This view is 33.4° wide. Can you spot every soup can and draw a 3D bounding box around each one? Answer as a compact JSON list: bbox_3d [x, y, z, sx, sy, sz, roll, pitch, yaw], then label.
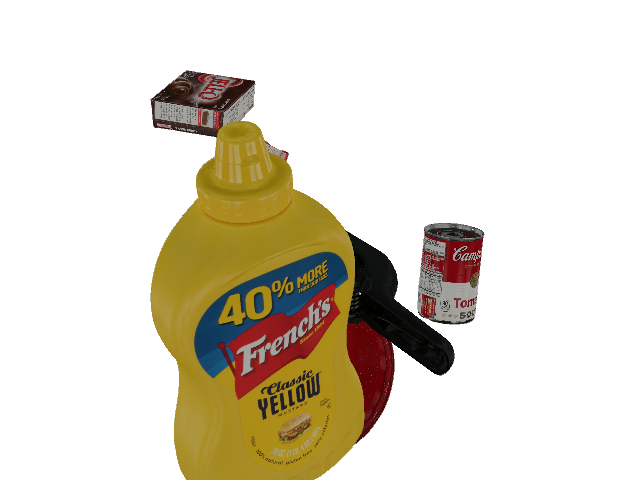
[{"bbox_3d":[0.148,0.037,1.218,0.068,0.102,0.068,3,15,-1],"label":"soup can"}]

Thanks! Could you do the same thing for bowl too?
[{"bbox_3d":[-0.005,0.132,1.078,0.162,0.162,0.055,0,-17,43],"label":"bowl"}]

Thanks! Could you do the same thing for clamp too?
[{"bbox_3d":[0.030,0.044,0.762,0.120,0.039,0.171,10,33,-4],"label":"clamp"}]

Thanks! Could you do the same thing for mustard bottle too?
[{"bbox_3d":[-0.028,0.033,0.491,0.096,0.192,0.058,-21,38,-23],"label":"mustard bottle"}]

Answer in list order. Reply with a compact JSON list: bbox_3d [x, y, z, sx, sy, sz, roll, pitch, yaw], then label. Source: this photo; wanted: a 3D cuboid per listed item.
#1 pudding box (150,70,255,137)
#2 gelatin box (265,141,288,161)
[{"bbox_3d":[-0.136,-0.161,1.249,0.090,0.039,0.113,9,31,13],"label":"pudding box"},{"bbox_3d":[-0.061,-0.038,0.932,0.030,0.073,0.089,26,28,-7],"label":"gelatin box"}]
